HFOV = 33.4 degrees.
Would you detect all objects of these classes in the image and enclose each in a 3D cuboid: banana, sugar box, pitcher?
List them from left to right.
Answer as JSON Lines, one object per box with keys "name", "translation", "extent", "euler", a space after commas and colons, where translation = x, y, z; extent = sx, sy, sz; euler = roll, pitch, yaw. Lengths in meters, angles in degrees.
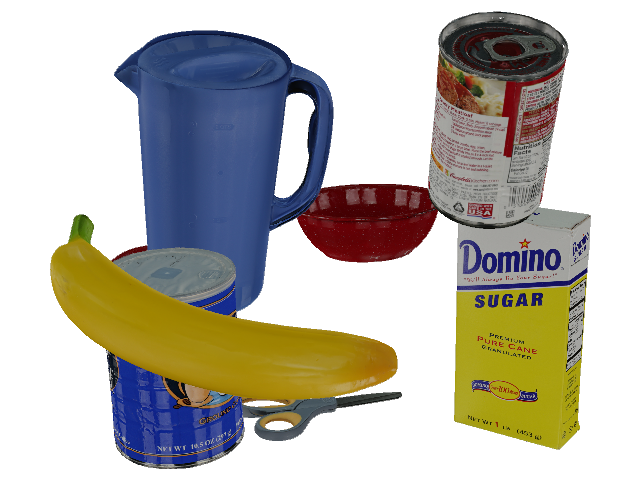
{"name": "banana", "translation": [-0.062, 0.039, 0.521], "extent": [0.198, 0.069, 0.037], "euler": [23, -35, 19]}
{"name": "pitcher", "translation": [-0.088, -0.056, 0.959], "extent": [0.149, 0.243, 0.144], "euler": [29, 38, 33]}
{"name": "sugar box", "translation": [0.151, 0.062, 0.811], "extent": [0.093, 0.176, 0.048], "euler": [10, 23, 33]}

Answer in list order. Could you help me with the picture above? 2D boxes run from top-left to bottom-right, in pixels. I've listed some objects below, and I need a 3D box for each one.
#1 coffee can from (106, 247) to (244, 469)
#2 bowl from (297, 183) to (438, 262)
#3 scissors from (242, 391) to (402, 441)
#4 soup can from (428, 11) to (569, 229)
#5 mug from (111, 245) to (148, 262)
{"name": "coffee can", "translation": [-0.113, 0.088, 0.820], "extent": [0.103, 0.140, 0.103], "euler": [-1, 20, 0]}
{"name": "bowl", "translation": [0.048, -0.016, 1.085], "extent": [0.162, 0.055, 0.162], "euler": [-3, 14, 1]}
{"name": "scissors", "translation": [0.004, 0.194, 1.197], "extent": [0.201, 0.016, 0.096], "euler": [2, 23, -10]}
{"name": "soup can", "translation": [0.096, -0.065, 0.593], "extent": [0.068, 0.102, 0.068], "euler": [0, 40, 0]}
{"name": "mug", "translation": [-0.185, 0.069, 1.149], "extent": [0.093, 0.081, 0.117], "euler": [9, 33, 16]}
